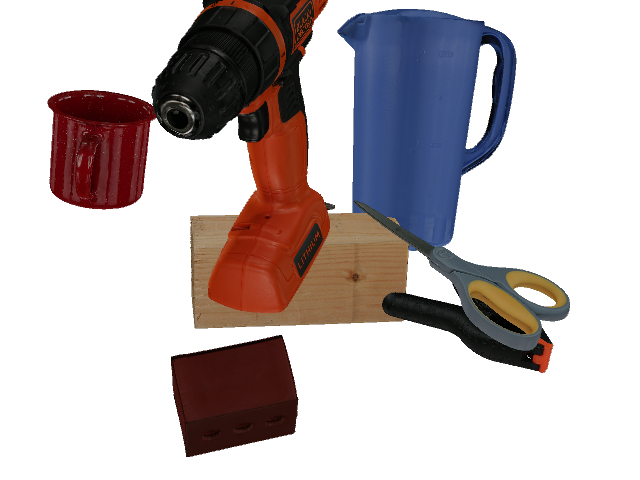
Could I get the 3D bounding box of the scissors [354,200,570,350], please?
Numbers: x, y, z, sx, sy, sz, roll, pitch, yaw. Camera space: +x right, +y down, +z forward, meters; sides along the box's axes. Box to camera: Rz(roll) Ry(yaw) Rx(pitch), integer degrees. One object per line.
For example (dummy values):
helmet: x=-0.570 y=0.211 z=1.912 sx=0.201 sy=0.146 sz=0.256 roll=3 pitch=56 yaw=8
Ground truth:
scissors: x=0.116 y=0.016 z=0.843 sx=0.096 sy=0.016 sz=0.202 roll=-10 pitch=39 yaw=-29

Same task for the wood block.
wood block: x=-0.024 y=0.028 z=1.060 sx=0.206 sy=0.091 sz=0.090 roll=-1 pitch=19 yaw=-8

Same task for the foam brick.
foam brick: x=-0.058 y=0.105 z=0.717 sx=0.078 sy=0.051 sz=0.053 roll=-11 pitch=-36 yaw=-13

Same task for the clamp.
clamp: x=0.157 y=0.073 z=1.036 sx=0.172 sy=0.039 sz=0.120 roll=27 pitch=38 yaw=31

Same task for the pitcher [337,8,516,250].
pitcher: x=0.105 y=-0.117 z=1.114 sx=0.149 sy=0.243 sz=0.144 roll=12 pitch=15 yaw=33

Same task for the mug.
mug: x=-0.192 y=-0.074 z=0.919 sx=0.093 sy=0.081 sz=0.117 roll=7 pitch=23 yaw=-6

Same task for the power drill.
power drill: x=-0.037 y=-0.053 z=0.607 sx=0.057 sy=0.188 sz=0.184 roll=12 pitch=38 yaw=16
